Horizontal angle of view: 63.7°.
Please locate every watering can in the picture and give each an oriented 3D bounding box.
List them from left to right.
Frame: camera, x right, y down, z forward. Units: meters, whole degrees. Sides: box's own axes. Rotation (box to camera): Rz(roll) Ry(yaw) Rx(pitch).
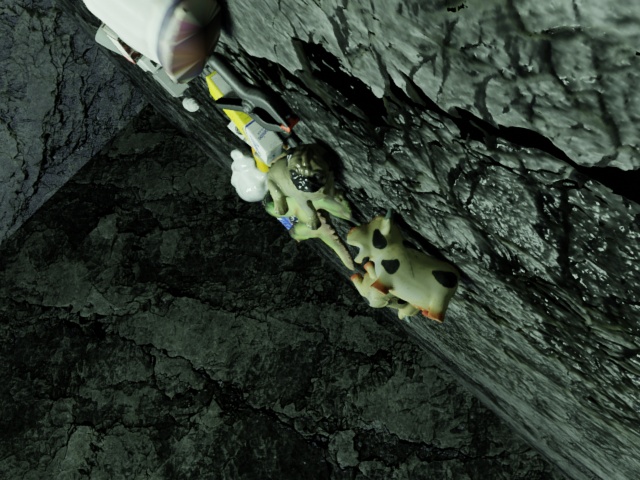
[{"bbox_3d":[-0.226,-0.325,0.627,0.224,0.105,0.343,39,161,1],"label":"watering can"}]

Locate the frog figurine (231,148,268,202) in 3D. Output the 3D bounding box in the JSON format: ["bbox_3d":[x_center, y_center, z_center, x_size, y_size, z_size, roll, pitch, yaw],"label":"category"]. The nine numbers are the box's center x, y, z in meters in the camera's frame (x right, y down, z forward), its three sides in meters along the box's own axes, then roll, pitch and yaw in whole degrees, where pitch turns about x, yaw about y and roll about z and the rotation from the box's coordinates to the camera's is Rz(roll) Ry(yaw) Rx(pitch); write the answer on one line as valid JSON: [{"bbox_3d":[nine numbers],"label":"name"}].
[{"bbox_3d":[-0.203,-0.194,1.522,0.137,0.125,0.156,1,141,28],"label":"frog figurine"}]

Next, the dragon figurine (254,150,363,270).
[{"bbox_3d":[0.003,-0.057,1.130,0.406,0.123,0.243,44,167,-21],"label":"dragon figurine"}]
